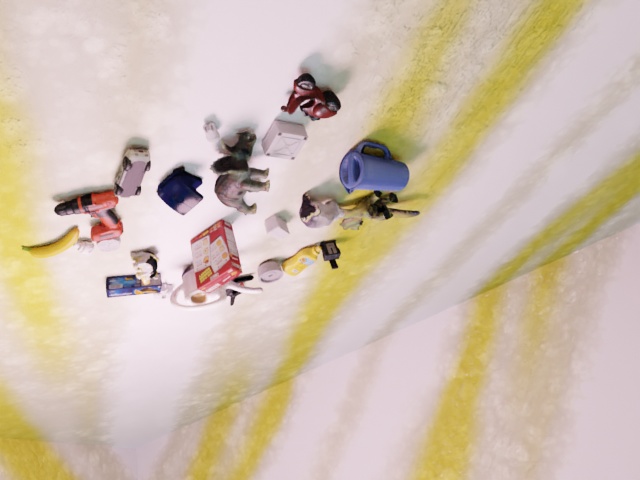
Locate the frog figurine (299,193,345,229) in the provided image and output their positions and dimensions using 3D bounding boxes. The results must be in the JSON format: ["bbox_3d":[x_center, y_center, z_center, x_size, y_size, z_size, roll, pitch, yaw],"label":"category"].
[{"bbox_3d":[0.006,-0.096,1.910,0.159,0.139,0.122,14,99,-45],"label":"frog figurine"}]

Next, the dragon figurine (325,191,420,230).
[{"bbox_3d":[0.193,-0.099,2.075,0.408,0.124,0.240,13,154,-39],"label":"dragon figurine"}]

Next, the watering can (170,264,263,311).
[{"bbox_3d":[-0.411,0.179,2.017,0.349,0.229,0.101,-11,129,-15],"label":"watering can"}]
